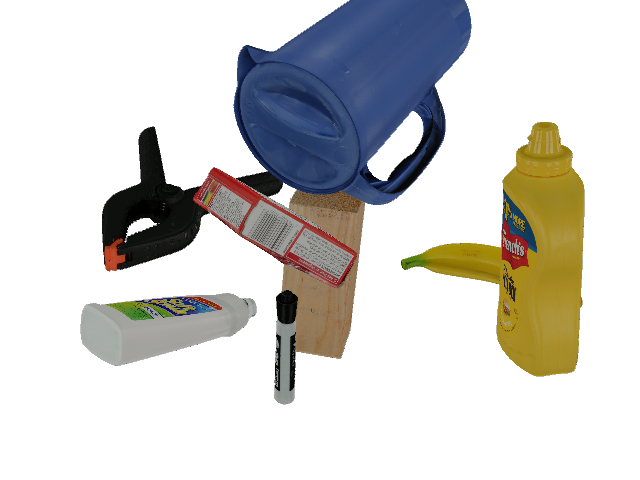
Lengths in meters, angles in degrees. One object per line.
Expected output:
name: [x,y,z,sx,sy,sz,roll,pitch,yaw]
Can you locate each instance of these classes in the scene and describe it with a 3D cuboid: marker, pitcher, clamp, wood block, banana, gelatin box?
marker: [-0.031,0.094,0.941,0.020,0.121,0.020,2,35,-1]
pitcher: [0.048,-0.151,0.989,0.145,0.149,0.242,15,43,32]
clamp: [-0.156,-0.042,1.047,0.165,0.036,0.209,24,41,21]
wood block: [0.001,0.038,1.402,0.090,0.206,0.090,9,23,6]
banana: [0.184,0.035,1.098,0.198,0.037,0.069,11,38,33]
gelatin box: [-0.029,-0.008,0.692,0.089,0.030,0.073,30,2,-35]

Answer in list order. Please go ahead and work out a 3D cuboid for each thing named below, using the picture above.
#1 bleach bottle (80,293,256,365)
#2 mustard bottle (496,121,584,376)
bleach bottle: [-0.198,0.110,1.477,0.250,0.068,0.103,-9,24,-43]
mustard bottle: [0.169,0.002,0.821,0.058,0.192,0.096,-5,26,-5]
